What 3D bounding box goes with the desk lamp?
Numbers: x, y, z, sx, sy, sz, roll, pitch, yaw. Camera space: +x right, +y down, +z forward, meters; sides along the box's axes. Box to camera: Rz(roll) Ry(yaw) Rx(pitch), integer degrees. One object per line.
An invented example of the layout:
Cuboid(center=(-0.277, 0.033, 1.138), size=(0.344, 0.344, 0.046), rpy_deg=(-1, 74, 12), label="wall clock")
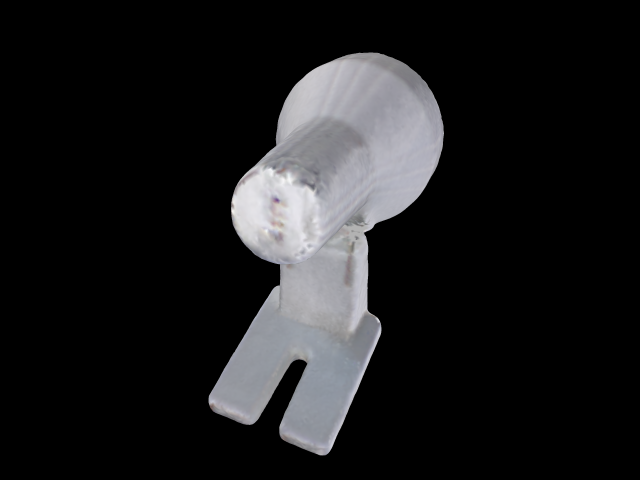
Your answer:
Cuboid(center=(0.004, 0.001, 0.400), size=(0.117, 0.214, 0.203), rpy_deg=(15, 46, 15), label="desk lamp")
